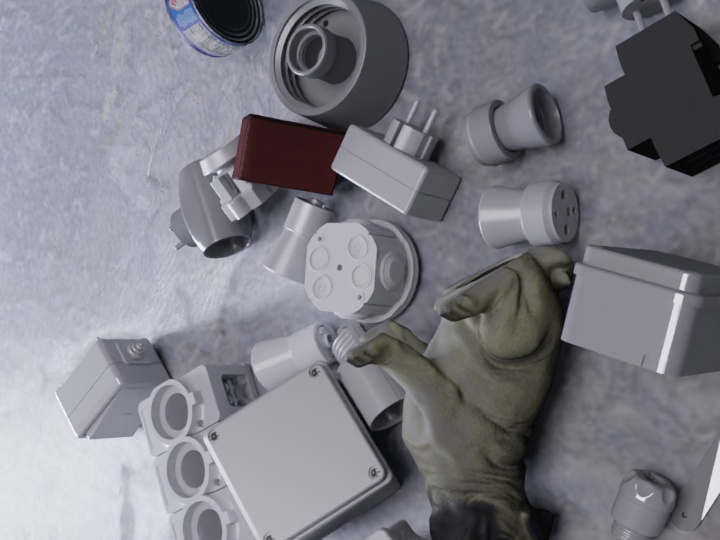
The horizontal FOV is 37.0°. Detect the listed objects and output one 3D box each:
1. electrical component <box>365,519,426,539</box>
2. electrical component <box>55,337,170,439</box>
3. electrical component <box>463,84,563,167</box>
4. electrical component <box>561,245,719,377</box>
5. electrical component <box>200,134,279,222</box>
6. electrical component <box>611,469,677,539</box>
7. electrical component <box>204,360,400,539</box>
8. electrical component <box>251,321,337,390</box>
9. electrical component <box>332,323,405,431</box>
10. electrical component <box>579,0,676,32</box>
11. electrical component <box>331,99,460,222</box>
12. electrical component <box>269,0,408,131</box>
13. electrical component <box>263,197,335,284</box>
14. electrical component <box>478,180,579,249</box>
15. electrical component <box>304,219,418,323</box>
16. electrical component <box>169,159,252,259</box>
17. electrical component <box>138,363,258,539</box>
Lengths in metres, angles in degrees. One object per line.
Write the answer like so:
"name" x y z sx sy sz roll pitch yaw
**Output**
"electrical component" 0.017 0.228 0.721 0.100 0.048 0.099 -42 76 16
"electrical component" -0.218 0.105 0.973 0.096 0.062 0.061 -49 60 24
"electrical component" 0.106 -0.100 0.749 0.055 0.045 0.045 -18 76 36
"electrical component" 0.180 0.022 0.638 0.078 0.113 0.057 18 100 37
"electrical component" -0.100 -0.079 0.893 0.048 0.066 0.055 -27 103 33
"electrical component" 0.175 0.159 0.680 0.035 0.035 0.061 28 106 36
"electrical component" -0.043 0.143 0.809 0.109 0.056 0.108 -32 67 -1
"electrical component" -0.049 0.067 0.858 0.065 0.044 0.044 -25 71 29
"electrical component" 0.006 0.076 0.812 0.043 0.043 0.081 -47 60 25
"electrical component" 0.182 -0.189 0.699 0.077 0.043 0.079 -25 71 34
"electrical component" 0.034 -0.089 0.803 0.083 0.047 0.075 34 106 35
"electrical component" -0.023 -0.166 0.845 0.108 0.060 0.108 -4 83 38
"electrical component" -0.046 -0.026 0.865 0.044 0.044 0.065 27 98 36
"electrical component" 0.116 -0.038 0.736 0.055 0.045 0.045 -2 85 37
"electrical component" 0.000 0.000 0.819 0.080 0.051 0.080 -4 84 37
"electrical component" -0.137 -0.045 0.933 0.079 0.044 0.077 -32 68 31
"electrical component" -0.122 0.163 0.893 0.089 0.062 0.150 -32 68 32
